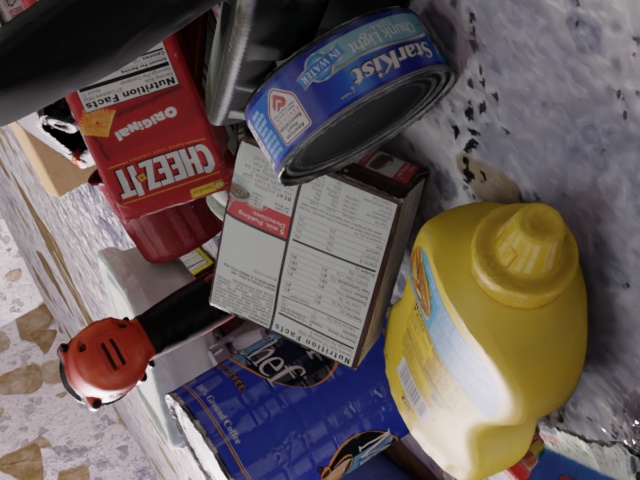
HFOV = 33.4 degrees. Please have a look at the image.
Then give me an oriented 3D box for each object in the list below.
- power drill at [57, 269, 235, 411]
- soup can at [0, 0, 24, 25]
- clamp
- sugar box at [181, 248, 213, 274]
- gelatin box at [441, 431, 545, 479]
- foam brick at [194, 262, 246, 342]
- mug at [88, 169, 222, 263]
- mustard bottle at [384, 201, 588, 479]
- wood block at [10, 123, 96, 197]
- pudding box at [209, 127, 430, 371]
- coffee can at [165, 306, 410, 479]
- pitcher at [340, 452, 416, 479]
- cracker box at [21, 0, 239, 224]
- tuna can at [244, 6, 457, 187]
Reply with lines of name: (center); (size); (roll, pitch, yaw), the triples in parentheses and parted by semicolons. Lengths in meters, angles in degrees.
power drill: (-0.091, 0.053, 0.732); (0.057, 0.187, 0.185); (59, 161, -1)
soup can: (-0.190, -0.188, 0.759); (0.068, 0.102, 0.068); (54, 163, 25)
clamp: (-0.176, -0.099, 0.772); (0.164, 0.036, 0.210); (13, 163, 6)
sugar box: (-0.117, 0.054, 1.034); (0.176, 0.048, 0.093); (35, 150, 51)
gelatin box: (0.100, 0.127, 0.587); (0.073, 0.030, 0.089); (46, 157, 35)
foam brick: (-0.076, 0.056, 0.915); (0.078, 0.051, 0.053); (61, 162, -3)
mug: (-0.121, -0.040, 0.852); (0.081, 0.093, 0.117); (61, -166, -20)
mustard bottle: (0.073, 0.038, 0.471); (0.192, 0.058, 0.096); (98, 151, -62)
wood block: (-0.276, -0.156, 1.066); (0.206, 0.090, 0.090); (64, 163, -14)
pudding box: (-0.004, 0.001, 0.541); (0.090, 0.039, 0.114); (23, 128, 13)
coffee can: (-0.011, 0.104, 0.669); (0.103, 0.140, 0.103); (52, 161, 26)
pitcher: (-0.005, 0.202, 0.815); (0.243, 0.145, 0.149); (30, 149, 62)
cracker box: (-0.105, -0.143, 0.562); (0.164, 0.072, 0.213); (-96, -11, -60)
tuna can: (0.012, -0.059, 0.443); (0.034, 0.086, 0.086); (59, 162, 8)
